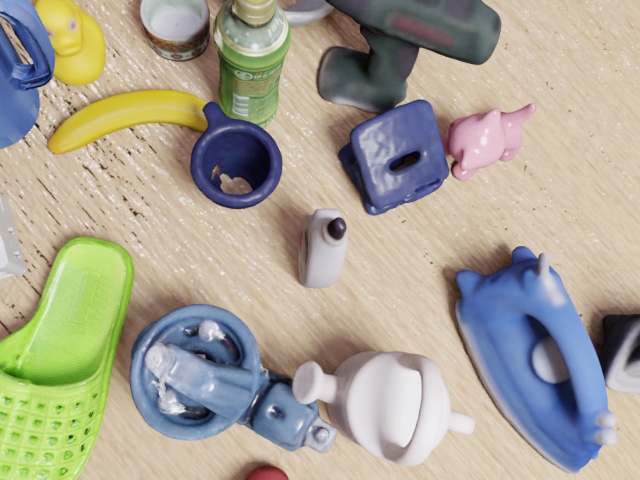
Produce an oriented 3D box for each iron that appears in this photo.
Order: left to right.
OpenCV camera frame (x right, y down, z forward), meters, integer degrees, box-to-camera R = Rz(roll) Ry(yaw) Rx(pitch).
[{"bbox_3d":[0.247,0.131,0.598,0.119,0.141,0.258,-22,83,-13],"label":"iron"}]

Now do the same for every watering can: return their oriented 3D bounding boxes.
[{"bbox_3d":[0.062,0.155,0.536,0.173,0.194,0.101,-6,79,-10],"label":"watering can"}]

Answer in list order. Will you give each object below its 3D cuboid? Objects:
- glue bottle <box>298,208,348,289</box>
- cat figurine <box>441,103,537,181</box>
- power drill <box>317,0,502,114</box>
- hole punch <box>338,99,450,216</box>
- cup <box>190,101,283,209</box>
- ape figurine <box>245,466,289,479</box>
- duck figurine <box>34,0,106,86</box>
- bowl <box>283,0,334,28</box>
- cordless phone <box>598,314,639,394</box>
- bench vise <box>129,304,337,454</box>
[{"bbox_3d":[0.005,0.002,0.569,0.037,0.173,0.078,-3,79,-9],"label":"glue bottle"},{"bbox_3d":[0.191,-0.119,0.653,0.128,0.117,0.067,-29,84,-14],"label":"cat figurine"},{"bbox_3d":[0.059,-0.217,0.605,0.230,0.208,0.076,11,77,-7],"label":"power drill"},{"bbox_3d":[0.089,-0.091,0.645,0.109,0.091,0.101,-26,83,-13],"label":"hole punch"},{"bbox_3d":[-0.095,-0.080,0.610,0.092,0.095,0.118,-25,83,-13],"label":"cup"},{"bbox_3d":[-0.050,0.261,0.548,0.078,0.092,0.076,21,76,-4],"label":"ape figurine"},{"bbox_3d":[-0.279,-0.230,0.616,0.077,0.086,0.104,-24,83,-13],"label":"duck figurine"},{"bbox_3d":[-0.044,-0.317,0.678,0.167,0.074,0.167,2,78,-9],"label":"bowl"},{"bbox_3d":[0.403,0.120,0.604,0.147,0.185,0.094,2,78,-9],"label":"cordless phone"},{"bbox_3d":[-0.075,0.121,0.507,0.207,0.219,0.121,11,77,-7],"label":"bench vise"}]
